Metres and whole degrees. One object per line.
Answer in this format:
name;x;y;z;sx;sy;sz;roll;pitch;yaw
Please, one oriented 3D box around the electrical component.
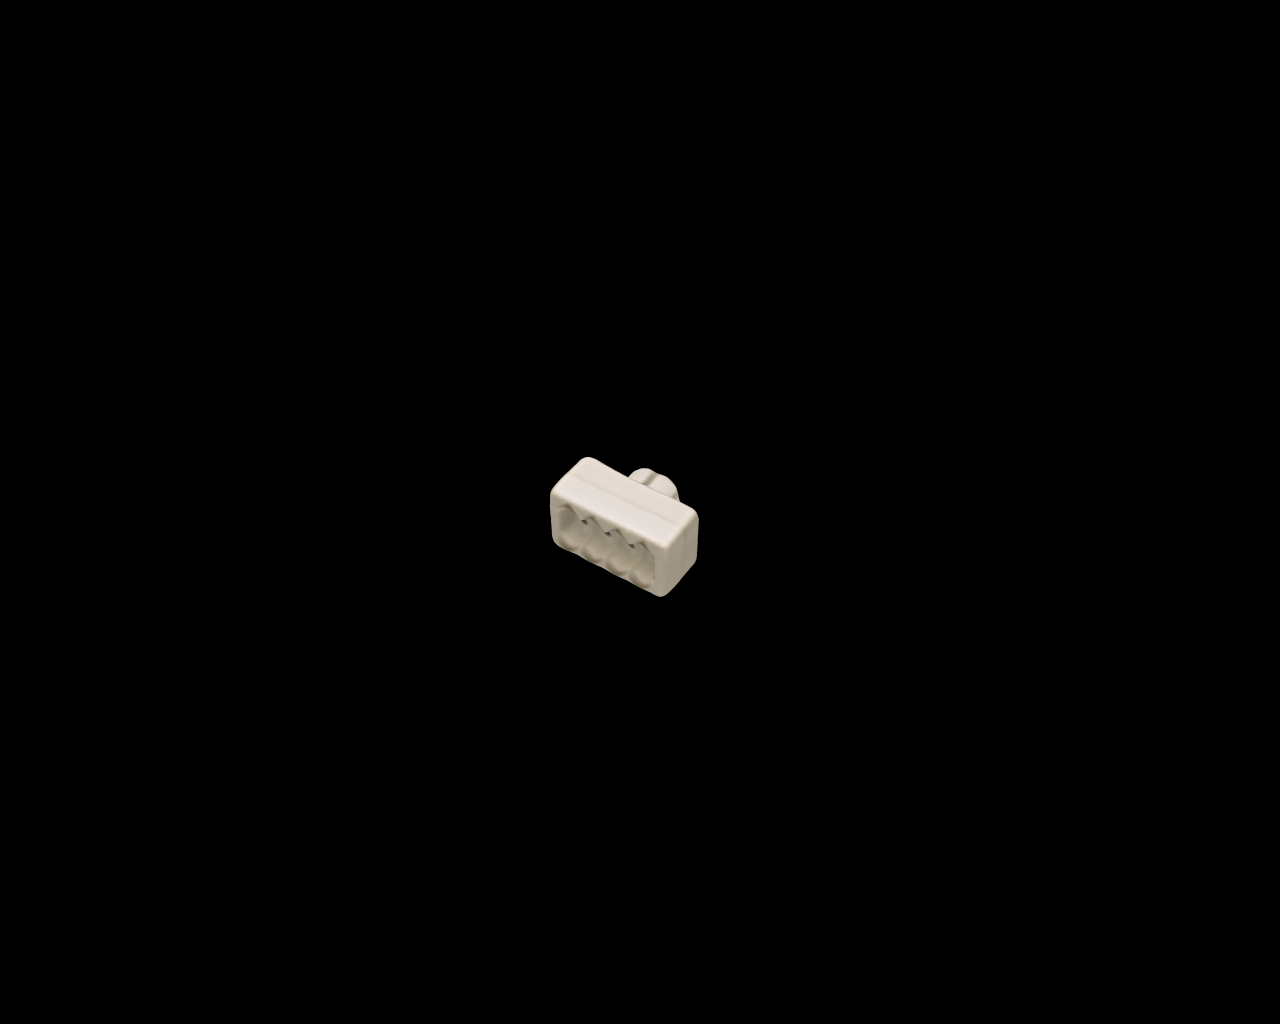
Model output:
electrical component;0.001;-0.003;0.650;0.083;0.047;0.076;27;53;22
